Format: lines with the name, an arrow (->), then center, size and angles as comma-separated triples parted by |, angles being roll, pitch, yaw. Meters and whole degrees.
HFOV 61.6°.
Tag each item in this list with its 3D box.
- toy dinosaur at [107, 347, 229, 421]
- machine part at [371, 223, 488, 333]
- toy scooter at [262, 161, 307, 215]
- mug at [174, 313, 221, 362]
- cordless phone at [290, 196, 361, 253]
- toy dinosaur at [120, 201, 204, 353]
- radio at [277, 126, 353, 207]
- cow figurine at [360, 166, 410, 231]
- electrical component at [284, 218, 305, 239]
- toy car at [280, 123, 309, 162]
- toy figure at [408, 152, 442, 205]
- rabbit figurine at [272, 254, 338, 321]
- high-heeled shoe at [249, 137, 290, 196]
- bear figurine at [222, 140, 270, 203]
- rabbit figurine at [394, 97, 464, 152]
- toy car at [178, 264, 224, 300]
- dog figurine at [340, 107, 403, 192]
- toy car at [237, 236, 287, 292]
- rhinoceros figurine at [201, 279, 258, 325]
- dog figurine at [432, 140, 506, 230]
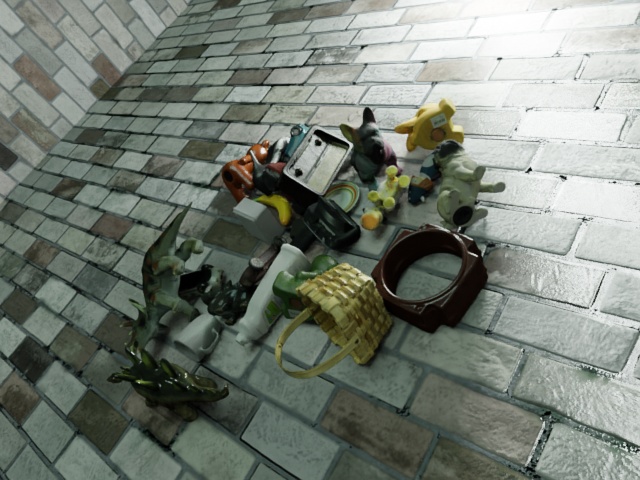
toy dinosaur -> -0.336, 0.319, 1.187 | 0.472, 0.198, 0.105 | -5, 54, 34
machine part -> 0.221, 0.072, 1.106 | 0.202, 0.087, 0.201 | 26, 70, 44
toy scooter -> -0.063, -0.161, 1.495 | 0.184, 0.075, 0.135 | 43, 64, 12
mug -> -0.288, 0.234, 1.319 | 0.110, 0.080, 0.107 | 1, 45, 42
cordless phone -> -0.002, -0.004, 1.344 | 0.184, 0.088, 0.147 | -50, 59, 13
toy dinosaur -> -0.413, 0.093, 1.405 | 0.192, 0.131, 0.404 | 9, 91, 23
radio -> -0.014, -0.200, 1.445 | 0.229, 0.131, 0.073 | -61, 1, -39
cow figurine -> 0.150, -0.089, 1.303 | 0.068, 0.098, 0.167 | 34, 79, 11
electrical component -> -0.056, -0.027, 1.434 | 0.094, 0.021, 0.063 | -10, 49, 27
toy car -> -0.044, -0.256, 1.575 | 0.103, 0.109, 0.161 | 13, 69, 22
toy figure -> 0.259, -0.154, 1.306 | 0.154, 0.058, 0.064 | -51, 4, -12
rabbit figurine -> -0.005, 0.090, 1.228 | 0.159, 0.121, 0.170 | -1, 38, 36
high-heeled shoe -> -0.117, -0.222, 1.609 | 0.086, 0.145, 0.249 | -28, -1, 44
bear figurine -> -0.207, -0.216, 1.661 | 0.196, 0.132, 0.120 | -37, -6, -45
rabbit figurine -> 0.284, -0.294, 1.393 | 0.162, 0.121, 0.173 | -30, 27, 22
toy car -> -0.353, 0.122, 1.483 | 0.202, 0.056, 0.073 | -16, 53, 25
dog figurine -> 0.118, -0.242, 1.360 | 0.108, 0.219, 0.192 | -31, 43, 3
toy car -> -0.136, 0.059, 1.327 | 0.089, 0.053, 0.202 | -62, -8, 30
rhinoceros figurine -> -0.220, 0.149, 1.351 | 0.190, 0.073, 0.112 | -8, 50, 29
dog figurine -> 0.296, -0.127, 1.217 | 0.172, 0.121, 0.191 | -45, 35, 7
